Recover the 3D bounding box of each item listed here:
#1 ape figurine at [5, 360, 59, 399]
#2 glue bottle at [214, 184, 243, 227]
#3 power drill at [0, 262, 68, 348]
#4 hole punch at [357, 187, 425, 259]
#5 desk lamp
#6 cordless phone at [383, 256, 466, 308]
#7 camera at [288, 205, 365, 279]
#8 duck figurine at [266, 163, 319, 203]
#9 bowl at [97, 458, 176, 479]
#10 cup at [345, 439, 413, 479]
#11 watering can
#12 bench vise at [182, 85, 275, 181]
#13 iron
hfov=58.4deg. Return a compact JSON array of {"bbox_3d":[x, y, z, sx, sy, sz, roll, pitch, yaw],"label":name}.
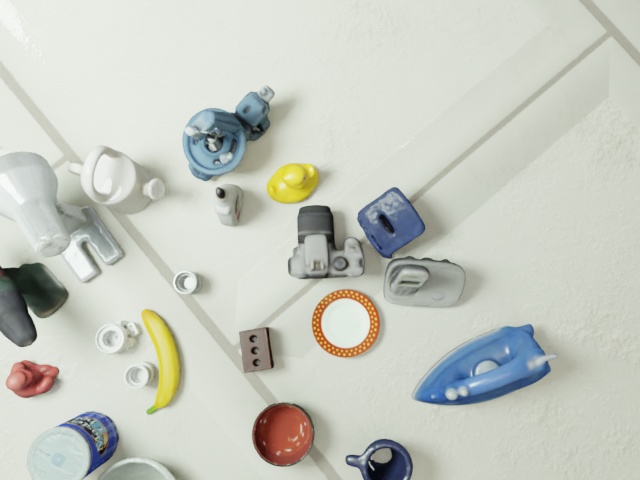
[{"bbox_3d":[-0.531,0.253,1.035,0.076,0.092,0.078,-41,86,-4],"label":"ape figurine"},{"bbox_3d":[-0.169,-0.071,1.032,0.037,0.173,0.078,5,84,0],"label":"glue bottle"},{"bbox_3d":[-0.529,0.089,0.993,0.075,0.208,0.229,-44,86,-4],"label":"power drill"},{"bbox_3d":[0.132,-0.030,1.073,0.101,0.091,0.108,-35,86,-4],"label":"hole punch"},{"bbox_3d":[-0.468,-0.037,1.004,0.118,0.213,0.203,-37,86,-4],"label":"desk lamp"},{"bbox_3d":[0.192,0.073,1.016,0.147,0.185,0.094,1,84,0],"label":"cordless phone"},{"bbox_3d":[0.010,0.004,1.063,0.143,0.101,0.137,-3,84,-1],"label":"camera"},{"bbox_3d":[-0.052,-0.114,1.081,0.104,0.086,0.077,-24,85,-3],"label":"duck figurine"},{"bbox_3d":[-0.321,0.468,1.025,0.167,0.074,0.167,0,84,-1],"label":"bowl"},{"bbox_3d":[0.101,0.395,1.028,0.117,0.095,0.092,9,84,0],"label":"cup"},{"bbox_3d":[-0.364,-0.110,1.022,0.173,0.194,0.101,-7,84,-1],"label":"watering can"},{"bbox_3d":[-0.175,-0.212,1.022,0.121,0.219,0.207,27,85,2],"label":"bench vise"},{"bbox_3d":[0.294,0.244,1.023,0.258,0.141,0.118,-23,85,-3],"label":"iron"}]
